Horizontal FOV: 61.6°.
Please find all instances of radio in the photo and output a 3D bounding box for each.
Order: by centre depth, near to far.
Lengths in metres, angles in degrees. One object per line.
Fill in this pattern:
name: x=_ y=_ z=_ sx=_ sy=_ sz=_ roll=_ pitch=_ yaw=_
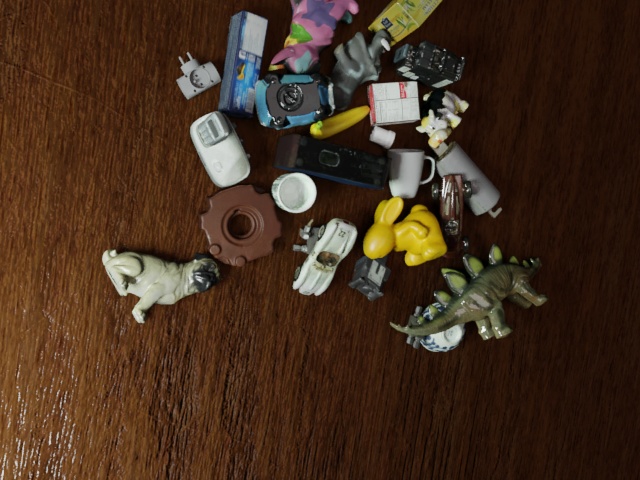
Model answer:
radio: x=0.027 y=-0.162 z=1.128 sx=0.229 sy=0.131 sz=0.073 roll=10 pitch=94 yaw=-16

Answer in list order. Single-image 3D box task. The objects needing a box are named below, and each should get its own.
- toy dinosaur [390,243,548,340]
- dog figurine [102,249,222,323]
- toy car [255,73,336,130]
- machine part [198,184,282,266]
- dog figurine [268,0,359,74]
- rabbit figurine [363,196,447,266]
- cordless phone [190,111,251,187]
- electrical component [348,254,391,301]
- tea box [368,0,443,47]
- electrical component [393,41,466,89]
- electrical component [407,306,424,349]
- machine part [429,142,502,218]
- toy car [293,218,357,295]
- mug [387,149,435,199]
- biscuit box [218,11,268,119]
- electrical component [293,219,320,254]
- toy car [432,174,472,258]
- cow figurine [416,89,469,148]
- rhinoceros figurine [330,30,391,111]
toy dinosaur: x=0.366 y=0.130 z=1.238 sx=0.471 sy=0.105 sz=0.198 roll=-28 pitch=81 yaw=-30
dog figurine: x=-0.315 y=0.057 z=1.085 sx=0.190 sy=0.121 sz=0.172 roll=-34 pitch=107 yaw=-24
toy car: x=-0.052 y=-0.287 z=1.103 sx=0.162 sy=0.103 sz=0.109 roll=-9 pitch=101 yaw=-4
machine part: x=-0.166 y=-0.033 z=1.128 sx=0.179 sy=0.056 sz=0.179 roll=-1 pitch=95 yaw=-16
dog figurine: x=-0.037 y=-0.439 z=1.100 sx=0.219 sy=0.108 sz=0.191 roll=-42 pitch=105 yaw=-5
rabbit figurine: x=0.175 y=-0.015 z=1.187 sx=0.173 sy=0.122 sz=0.162 roll=-13 pitch=92 yaw=-15
cordless phone: x=-0.181 y=-0.181 z=1.043 sx=0.089 sy=0.184 sz=0.146 roll=-27 pitch=101 yaw=-16
electrical component: x=0.118 y=0.068 z=1.214 sx=0.075 sy=0.048 sz=0.119 roll=33 pitch=50 yaw=-18
tea box: x=0.179 y=-0.474 z=1.119 sx=0.068 sy=0.170 sz=0.098 roll=41 pitch=86 yaw=-15
electrical component: x=0.231 y=-0.382 z=1.171 sx=0.134 sy=0.115 sz=0.058 roll=15 pitch=89 yaw=-18
electrical component: x=0.227 y=0.202 z=1.252 sx=0.021 sy=0.063 sz=0.094 roll=16 pitch=90 yaw=-16
machine part: x=0.336 y=-0.141 z=1.242 sx=0.079 sy=0.079 sz=0.243 roll=-47 pitch=106 yaw=-7
toy car: x=0.009 y=0.041 z=1.152 sx=0.073 sy=0.056 sz=0.201 roll=19 pitch=117 yaw=-22
mug: x=0.201 y=-0.148 z=1.207 sx=0.110 sy=0.081 sz=0.107 roll=0 pitch=106 yaw=-11
biscuit box: x=-0.157 y=-0.350 z=1.090 sx=0.059 sy=0.063 sz=0.202 roll=8 pitch=93 yaw=-34
electrical component: x=-0.001 y=-0.003 z=1.180 sx=0.102 sy=0.045 sz=0.078 roll=14 pitch=90 yaw=-16
toy car: x=0.298 y=-0.050 z=1.220 sx=0.089 sy=0.053 sz=0.201 roll=1 pitch=117 yaw=8
cow figurine: x=0.258 y=-0.273 z=1.179 sx=0.098 sy=0.068 sz=0.167 roll=38 pitch=46 yaw=-3
rhinoceros figurine: x=0.075 y=-0.367 z=1.141 sx=0.112 sy=0.073 sz=0.190 roll=35 pitch=93 yaw=-11
